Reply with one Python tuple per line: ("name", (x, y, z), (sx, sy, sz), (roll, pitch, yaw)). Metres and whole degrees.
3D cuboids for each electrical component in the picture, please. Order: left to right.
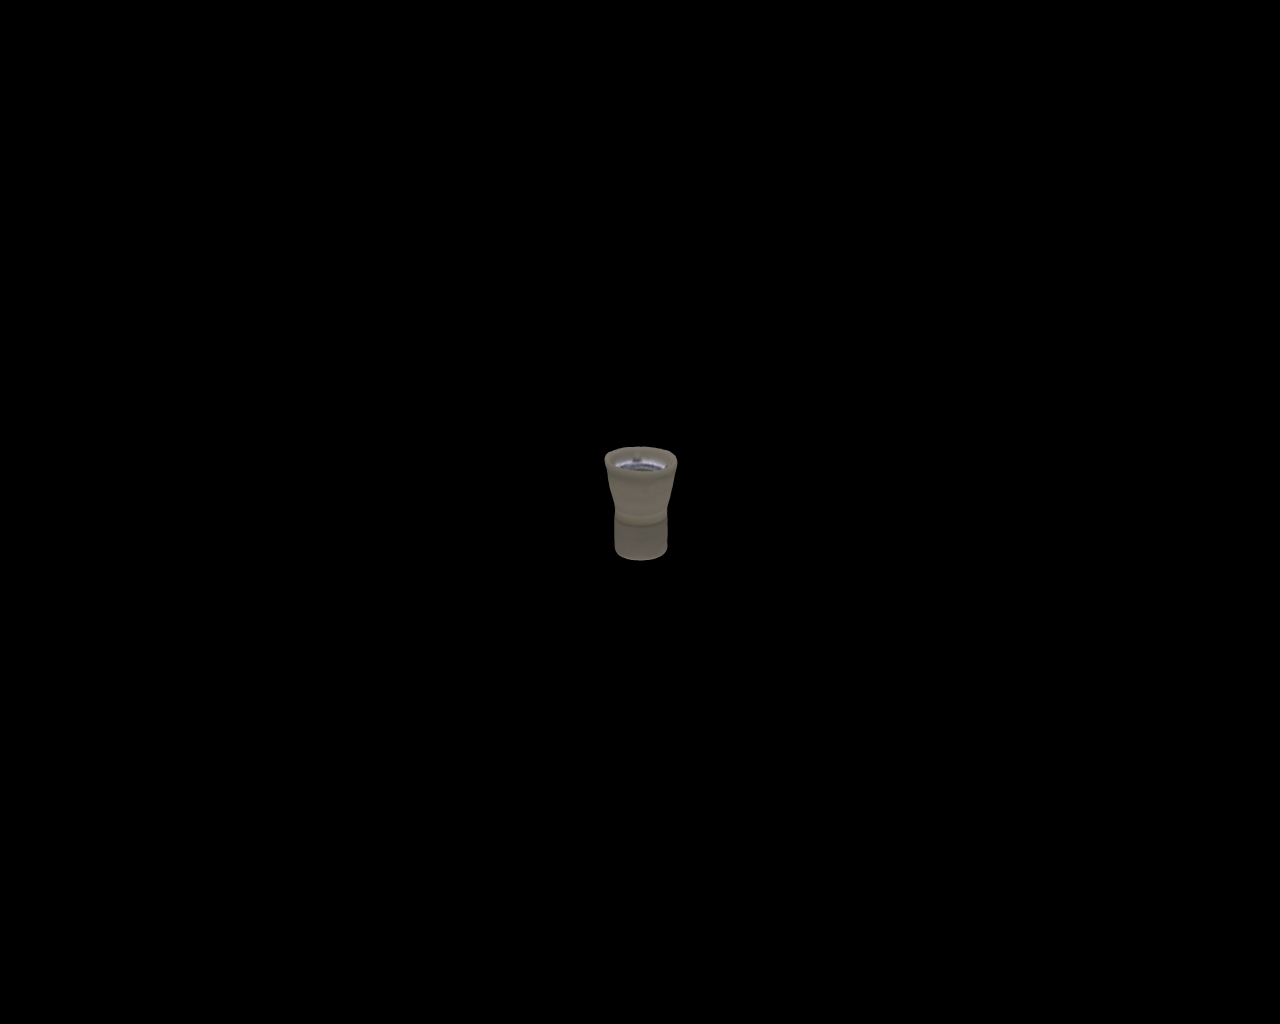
("electrical component", (0.001, -0.003, 0.650), (0.044, 0.065, 0.044), (0, 23, 0))
